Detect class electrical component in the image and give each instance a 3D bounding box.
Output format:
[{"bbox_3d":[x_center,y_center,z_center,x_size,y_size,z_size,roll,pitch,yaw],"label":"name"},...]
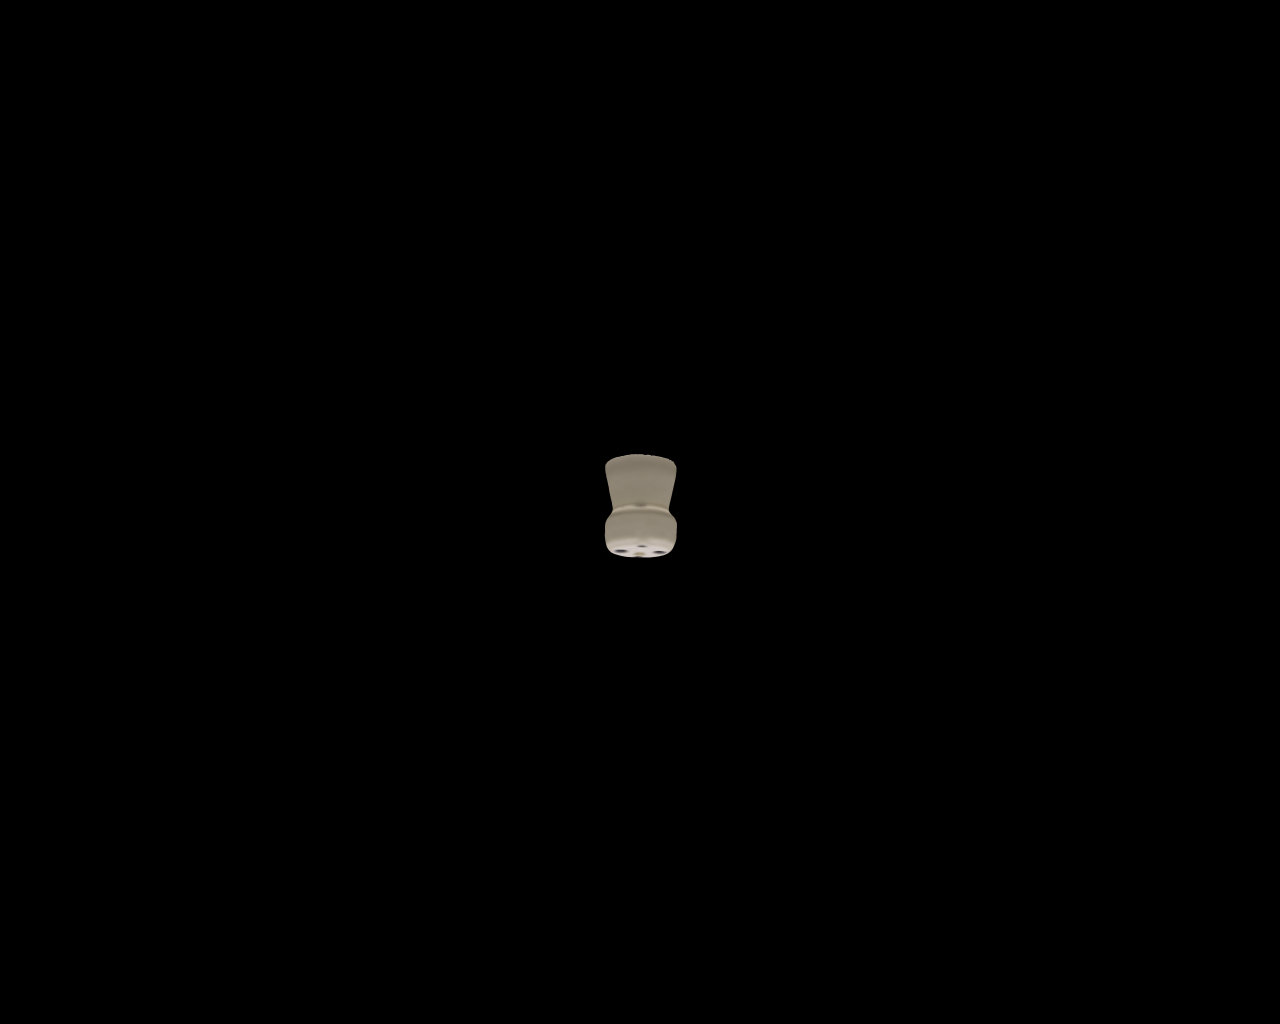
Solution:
[{"bbox_3d":[0.001,-0.003,0.650,0.045,0.055,0.045,0,-15,0],"label":"electrical component"}]
